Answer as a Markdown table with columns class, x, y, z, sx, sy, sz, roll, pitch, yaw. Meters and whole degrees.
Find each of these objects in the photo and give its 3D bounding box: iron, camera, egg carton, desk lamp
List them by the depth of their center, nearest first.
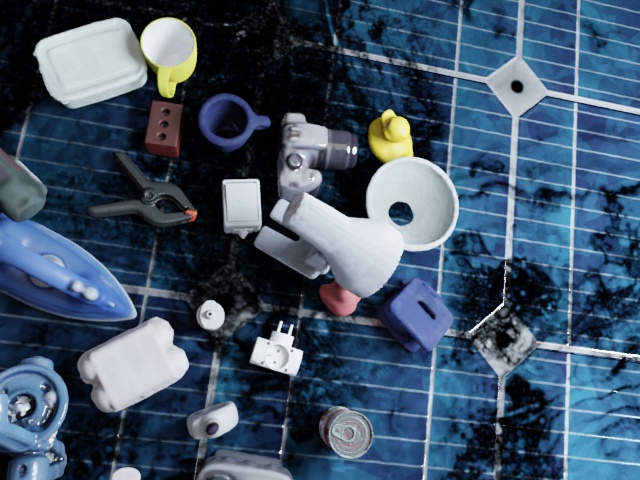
| class | x | y | z | sx | sy | sz | roll | pitch | yaw |
| --- | --- | --- | --- | --- | --- | --- | --- | --- | --- |
| iron | -0.399 | 0.050 | 0.853 | 0.258 | 0.141 | 0.119 | 27 | 76 | -4 |
| egg carton | -0.286 | 0.193 | 0.882 | 0.150 | 0.069 | 0.107 | -28 | 85 | -14 |
| desk lamp | 0.008 | 0.003 | 0.898 | 0.203 | 0.213 | 0.118 | 29 | 76 | -3 |
| camera | -0.004 | -0.145 | 0.983 | 0.137 | 0.100 | 0.143 | 2 | 79 | -9 |

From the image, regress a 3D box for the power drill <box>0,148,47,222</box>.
| class | x | y | z | sx | sy | sz | roll | pitch | yaw |
| --- | --- | --- | --- | --- | --- | --- | --- | --- | --- |
| power drill | -0.487 | -0.109 | 0.834 | 0.229 | 0.208 | 0.076 | 43 | 75 | 0 |

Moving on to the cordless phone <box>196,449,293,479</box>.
| class | x | y | z | sx | sy | sz | roll | pitch | yaw |
| --- | --- | --- | --- | --- | --- | --- | --- | --- | --- |
| cordless phone | -0.108 | 0.366 | 0.820 | 0.147 | 0.185 | 0.094 | 8 | 78 | -8 |

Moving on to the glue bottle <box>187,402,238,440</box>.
| class | x | y | z | sx | sy | sz | roll | pitch | yaw |
| --- | --- | --- | --- | --- | --- | --- | --- | --- | --- |
| glue bottle | -0.157 | 0.269 | 0.837 | 0.078 | 0.173 | 0.037 | -15 | 82 | -12 |

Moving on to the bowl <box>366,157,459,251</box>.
| class | x | y | z | sx | sy | sz | roll | pitch | yaw |
| --- | --- | --- | --- | --- | --- | --- | --- | --- | --- |
| bowl | 0.153 | -0.057 | 1.007 | 0.167 | 0.074 | 0.167 | 2 | 79 | -10 |

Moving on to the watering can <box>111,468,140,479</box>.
| class | x | y | z | sx | sy | sz | roll | pitch | yaw |
| --- | --- | --- | --- | --- | --- | --- | --- | --- | --- |
| watering can | -0.277 | 0.405 | 0.777 | 0.101 | 0.194 | 0.173 | -14 | 82 | -12 |

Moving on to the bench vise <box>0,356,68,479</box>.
| class | x | y | z | sx | sy | sz | roll | pitch | yaw |
| --- | --- | --- | --- | --- | --- | --- | --- | --- | --- |
| bench vise | -0.395 | 0.261 | 0.772 | 0.121 | 0.219 | 0.207 | -23 | 84 | -13 |

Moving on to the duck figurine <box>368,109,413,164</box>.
| class | x | y | z | sx | sy | sz | roll | pitch | yaw |
| --- | --- | --- | --- | --- | --- | --- | --- | --- | --- |
| duck figurine | 0.135 | -0.184 | 1.023 | 0.077 | 0.086 | 0.104 | -26 | 84 | -14 |

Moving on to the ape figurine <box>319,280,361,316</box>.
| class | x | y | z | sx | sy | sz | roll | pitch | yaw |
| --- | --- | --- | --- | --- | --- | --- | --- | --- | --- |
| ape figurine | 0.039 | 0.086 | 0.949 | 0.078 | 0.092 | 0.076 | 5 | 78 | -9 |

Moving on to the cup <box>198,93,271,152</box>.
| class | x | y | z | sx | sy | sz | roll | pitch | yaw |
| --- | --- | --- | --- | --- | --- | --- | --- | --- | --- |
| cup | -0.145 | -0.188 | 0.969 | 0.118 | 0.095 | 0.092 | -3 | 79 | -10 |

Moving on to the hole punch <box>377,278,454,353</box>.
| class | x | y | z | sx | sy | sz | roll | pitch | yaw |
| --- | --- | --- | --- | --- | --- | --- | --- | --- | --- |
| hole punch | 0.166 | 0.123 | 0.965 | 0.101 | 0.091 | 0.108 | -43 | 88 | -15 |
